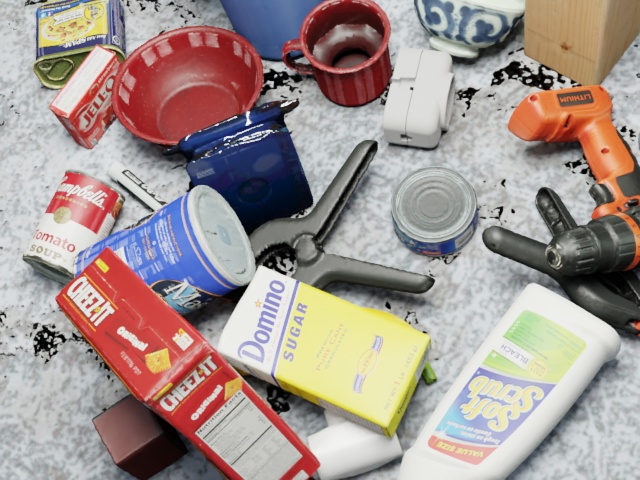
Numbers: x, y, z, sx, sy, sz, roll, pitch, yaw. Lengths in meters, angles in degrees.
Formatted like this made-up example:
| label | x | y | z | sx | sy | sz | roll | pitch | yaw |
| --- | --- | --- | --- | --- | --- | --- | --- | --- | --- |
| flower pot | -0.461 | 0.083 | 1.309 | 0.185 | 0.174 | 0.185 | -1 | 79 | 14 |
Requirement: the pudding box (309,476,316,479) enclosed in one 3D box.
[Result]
| label | x | y | z | sx | sy | sz | roll | pitch | yaw |
| --- | --- | --- | --- | --- | --- | --- | --- | --- | --- |
| pudding box | -0.029 | 0.251 | 0.948 | 0.114 | 0.039 | 0.090 | 35 | 77 | 22 |

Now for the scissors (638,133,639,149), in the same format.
| label | x | y | z | sx | sy | sz | roll | pitch | yaw |
| --- | --- | --- | --- | --- | --- | --- | --- | --- | --- |
| scissors | 0.370 | -0.048 | 1.021 | 0.096 | 0.016 | 0.202 | -12 | 65 | 6 |

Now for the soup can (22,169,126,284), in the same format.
| label | x | y | z | sx | sy | sz | roll | pitch | yaw |
| --- | --- | --- | --- | --- | --- | --- | --- | --- | --- |
| soup can | -0.250 | -0.012 | 1.085 | 0.068 | 0.068 | 0.102 | 18 | 72 | 16 |

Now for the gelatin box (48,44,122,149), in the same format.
| label | x | y | z | sx | sy | sz | roll | pitch | yaw |
| --- | --- | --- | --- | --- | --- | --- | --- | --- | --- |
| gelatin box | -0.241 | -0.152 | 1.139 | 0.030 | 0.073 | 0.089 | 28 | 74 | 19 |

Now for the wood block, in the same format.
| label | x | y | z | sx | sy | sz | roll | pitch | yaw |
| --- | --- | --- | --- | --- | --- | --- | --- | --- | --- |
| wood block | 0.256 | -0.247 | 1.022 | 0.091 | 0.206 | 0.090 | 33 | 76 | 21 |

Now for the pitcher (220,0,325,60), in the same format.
| label | x | y | z | sx | sy | sz | roll | pitch | yaw |
| --- | --- | --- | --- | --- | --- | --- | --- | --- | --- |
| pitcher | -0.070 | -0.289 | 1.076 | 0.145 | 0.243 | 0.149 | -41 | 66 | -9 |

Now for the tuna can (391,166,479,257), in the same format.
| label | x | y | z | sx | sy | sz | roll | pitch | yaw |
| --- | --- | --- | --- | --- | --- | --- | --- | --- | --- |
| tuna can | 0.112 | -0.029 | 1.047 | 0.086 | 0.033 | 0.086 | -4 | 66 | 8 |

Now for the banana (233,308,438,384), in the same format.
| label | x | y | z | sx | sy | sz | roll | pitch | yaw |
| --- | --- | --- | --- | --- | --- | --- | --- | --- | --- |
| banana | 0.012 | 0.097 | 1.009 | 0.198 | 0.037 | 0.069 | 0 | 67 | 10 |

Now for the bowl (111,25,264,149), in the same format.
| label | x | y | z | sx | sy | sz | roll | pitch | yaw |
| --- | --- | --- | --- | --- | --- | --- | --- | --- | --- |
| bowl | -0.134 | -0.149 | 1.122 | 0.162 | 0.055 | 0.162 | -4 | 56 | 6 |

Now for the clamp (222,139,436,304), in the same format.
| label | x | y | z | sx | sy | sz | roll | pitch | yaw |
| --- | --- | --- | --- | --- | --- | --- | --- | --- | --- |
| clamp | -0.007 | 0.001 | 1.036 | 0.210 | 0.036 | 0.164 | -18 | 69 | 13 |

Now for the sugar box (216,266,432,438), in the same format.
| label | x | y | z | sx | sy | sz | roll | pitch | yaw |
| --- | --- | --- | --- | --- | --- | --- | --- | --- | --- |
| sugar box | 0.003 | 0.098 | 0.960 | 0.176 | 0.048 | 0.093 | 22 | 71 | 17 |

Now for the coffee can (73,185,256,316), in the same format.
| label | x | y | z | sx | sy | sz | roll | pitch | yaw |
| --- | --- | --- | --- | --- | --- | --- | --- | --- | --- |
| coffee can | -0.147 | 0.025 | 1.011 | 0.140 | 0.102 | 0.103 | -27 | 64 | 17 |

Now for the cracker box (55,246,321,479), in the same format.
| label | x | y | z | sx | sy | sz | roll | pitch | yaw |
| --- | --- | --- | --- | --- | --- | --- | --- | --- | --- |
| cracker box | -0.110 | 0.122 | 0.899 | 0.072 | 0.213 | 0.164 | -45 | 46 | -10 |

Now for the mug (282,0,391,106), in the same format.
| label | x | y | z | sx | sy | sz | roll | pitch | yaw |
| --- | --- | --- | --- | --- | --- | --- | --- | --- | --- |
| mug | 0.019 | -0.191 | 1.107 | 0.117 | 0.081 | 0.093 | -4 | 66 | 8 |

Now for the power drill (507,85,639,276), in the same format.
| label | x | y | z | sx | sy | sz | roll | pitch | yaw |
| --- | --- | --- | --- | --- | --- | --- | --- | --- | --- |
| power drill | 0.251 | -0.054 | 0.989 | 0.184 | 0.057 | 0.188 | -9 | 61 | -30 |

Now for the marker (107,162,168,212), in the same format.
| label | x | y | z | sx | sy | sz | roll | pitch | yaw |
| --- | --- | --- | --- | --- | --- | --- | --- | --- | --- |
| marker | -0.175 | -0.041 | 1.110 | 0.121 | 0.020 | 0.020 | 38 | 78 | 22 |

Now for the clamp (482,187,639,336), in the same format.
| label | x | y | z | sx | sy | sz | roll | pitch | yaw |
| --- | --- | --- | --- | --- | --- | --- | --- | --- | --- |
| clamp | 0.230 | 0.025 | 0.979 | 0.120 | 0.039 | 0.172 | -25 | 60 | -35 |

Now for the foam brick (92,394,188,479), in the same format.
| label | x | y | z | sx | sy | sz | roll | pitch | yaw |
| --- | --- | --- | --- | --- | --- | --- | --- | --- | --- |
| foam brick | -0.165 | 0.180 | 0.981 | 0.051 | 0.078 | 0.053 | -34 | 64 | -5 |

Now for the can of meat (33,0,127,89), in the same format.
| label | x | y | z | sx | sy | sz | roll | pitch | yaw |
| --- | --- | --- | --- | --- | --- | --- | --- | --- | --- |
| can of meat | -0.265 | -0.223 | 1.185 | 0.102 | 0.057 | 0.084 | -10 | 64 | 5 |

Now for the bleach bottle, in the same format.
| label | x | y | z | sx | sy | sz | roll | pitch | yaw |
| --- | --- | --- | --- | --- | --- | --- | --- | --- | --- |
| bleach bottle | 0.154 | 0.164 | 0.942 | 0.103 | 0.068 | 0.250 | 32 | 78 | 26 |
